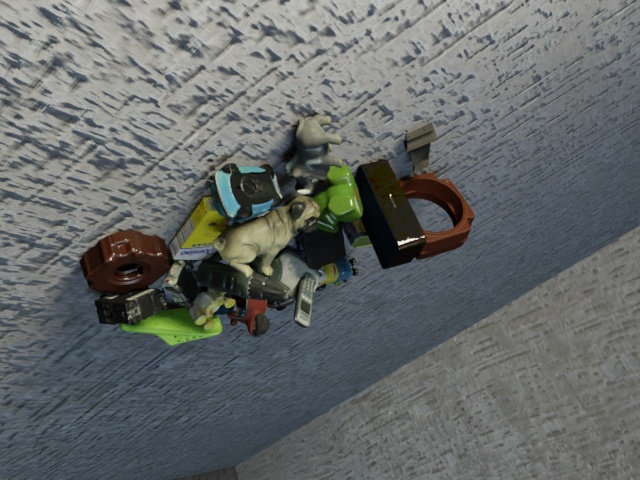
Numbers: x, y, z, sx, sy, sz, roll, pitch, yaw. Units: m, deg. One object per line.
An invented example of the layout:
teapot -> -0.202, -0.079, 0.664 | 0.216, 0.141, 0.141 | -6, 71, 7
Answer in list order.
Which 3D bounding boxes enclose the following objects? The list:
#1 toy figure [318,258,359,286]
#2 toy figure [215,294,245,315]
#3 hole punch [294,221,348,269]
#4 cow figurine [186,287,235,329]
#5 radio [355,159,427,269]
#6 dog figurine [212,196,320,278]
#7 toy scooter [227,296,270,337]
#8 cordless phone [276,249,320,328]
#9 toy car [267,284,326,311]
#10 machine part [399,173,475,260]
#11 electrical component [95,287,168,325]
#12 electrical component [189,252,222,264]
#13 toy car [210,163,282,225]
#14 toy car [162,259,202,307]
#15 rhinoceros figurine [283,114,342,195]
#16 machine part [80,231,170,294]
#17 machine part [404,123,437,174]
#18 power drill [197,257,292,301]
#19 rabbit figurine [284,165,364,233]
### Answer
toy figure -> 0.023, 0.092, 1.540 | 0.180, 0.082, 0.089 | -5, 144, -39
toy figure -> -0.251, 0.180, 1.490 | 0.064, 0.058, 0.154 | -29, 158, 19
hole punch -> -0.003, -0.004, 1.364 | 0.142, 0.092, 0.115 | -15, 122, -13
cow figurine -> -0.270, 0.139, 1.382 | 0.167, 0.098, 0.068 | -47, 144, 2
radio -> 0.150, -0.055, 1.227 | 0.073, 0.230, 0.131 | -13, 154, -16
dog figurine -> -0.108, -0.028, 1.103 | 0.190, 0.121, 0.172 | -47, 157, 24
toy scooter -> -0.192, 0.167, 1.415 | 0.135, 0.184, 0.075 | -20, 157, 41
cordless phone -> -0.074, 0.129, 1.380 | 0.089, 0.184, 0.146 | -33, 124, 30
toy car -> -0.070, 0.159, 1.612 | 0.202, 0.053, 0.089 | -28, 156, 2
machine part -> 0.261, -0.064, 1.330 | 0.201, 0.201, 0.087 | -15, 149, -18
electrical component -> -0.430, 0.144, 1.205 | 0.134, 0.058, 0.115 | 0, -167, 33
electrical component -> -0.260, 0.038, 1.271 | 0.094, 0.021, 0.063 | -25, 153, -1
toy car -> -0.158, -0.091, 1.061 | 0.103, 0.109, 0.161 | -17, -178, 41
toy car -> -0.323, 0.102, 1.258 | 0.056, 0.073, 0.201 | 18, 158, 8
rhinoceros figurine -> -0.017, -0.161, 1.069 | 0.112, 0.073, 0.190 | -19, 152, -16
machine part -> -0.408, 0.052, 1.136 | 0.179, 0.056, 0.179 | -20, 154, -10
machine part -> 0.230, -0.210, 1.230 | 0.084, 0.039, 0.138 | -28, 151, -6
power drill -> -0.152, 0.090, 1.249 | 0.232, 0.085, 0.207 | 10, -166, 12
rabbit figurine -> 0.004, -0.082, 1.220 | 0.170, 0.121, 0.159 | -12, 163, 13
